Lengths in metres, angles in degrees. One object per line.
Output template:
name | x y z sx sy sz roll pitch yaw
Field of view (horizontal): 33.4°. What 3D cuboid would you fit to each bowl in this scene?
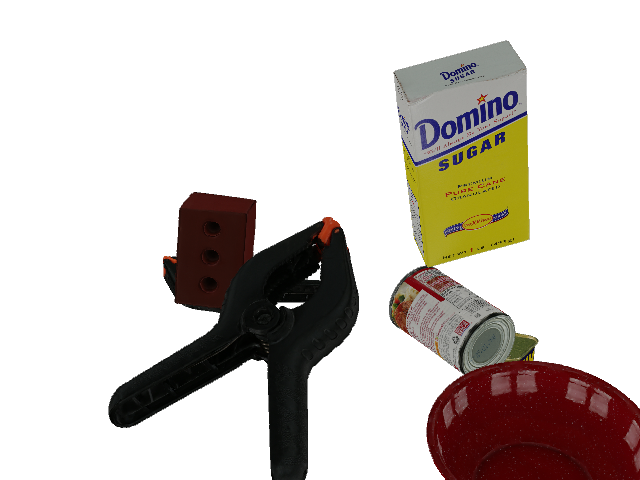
bowl | 0.156 0.159 0.765 0.162 0.055 0.162 -1 36 0

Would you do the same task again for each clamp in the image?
clamp | -0.101 0.064 1.206 0.210 0.036 0.164 15 29 23
clamp | -0.023 0.061 0.592 0.120 0.171 0.039 29 -26 25

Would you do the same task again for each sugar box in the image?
sugar box | 0.114 -0.063 0.836 0.093 0.048 0.176 -16 -44 -3

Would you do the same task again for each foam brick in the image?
foam brick | -0.081 0.007 0.826 0.053 0.078 0.051 5 14 5

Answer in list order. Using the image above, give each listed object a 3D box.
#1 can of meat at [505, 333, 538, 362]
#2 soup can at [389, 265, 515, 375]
can of meat | 0.204 0.156 1.196 0.058 0.084 0.101 8 13 26
soup can | 0.121 0.074 0.983 0.068 0.068 0.102 0 24 -39
